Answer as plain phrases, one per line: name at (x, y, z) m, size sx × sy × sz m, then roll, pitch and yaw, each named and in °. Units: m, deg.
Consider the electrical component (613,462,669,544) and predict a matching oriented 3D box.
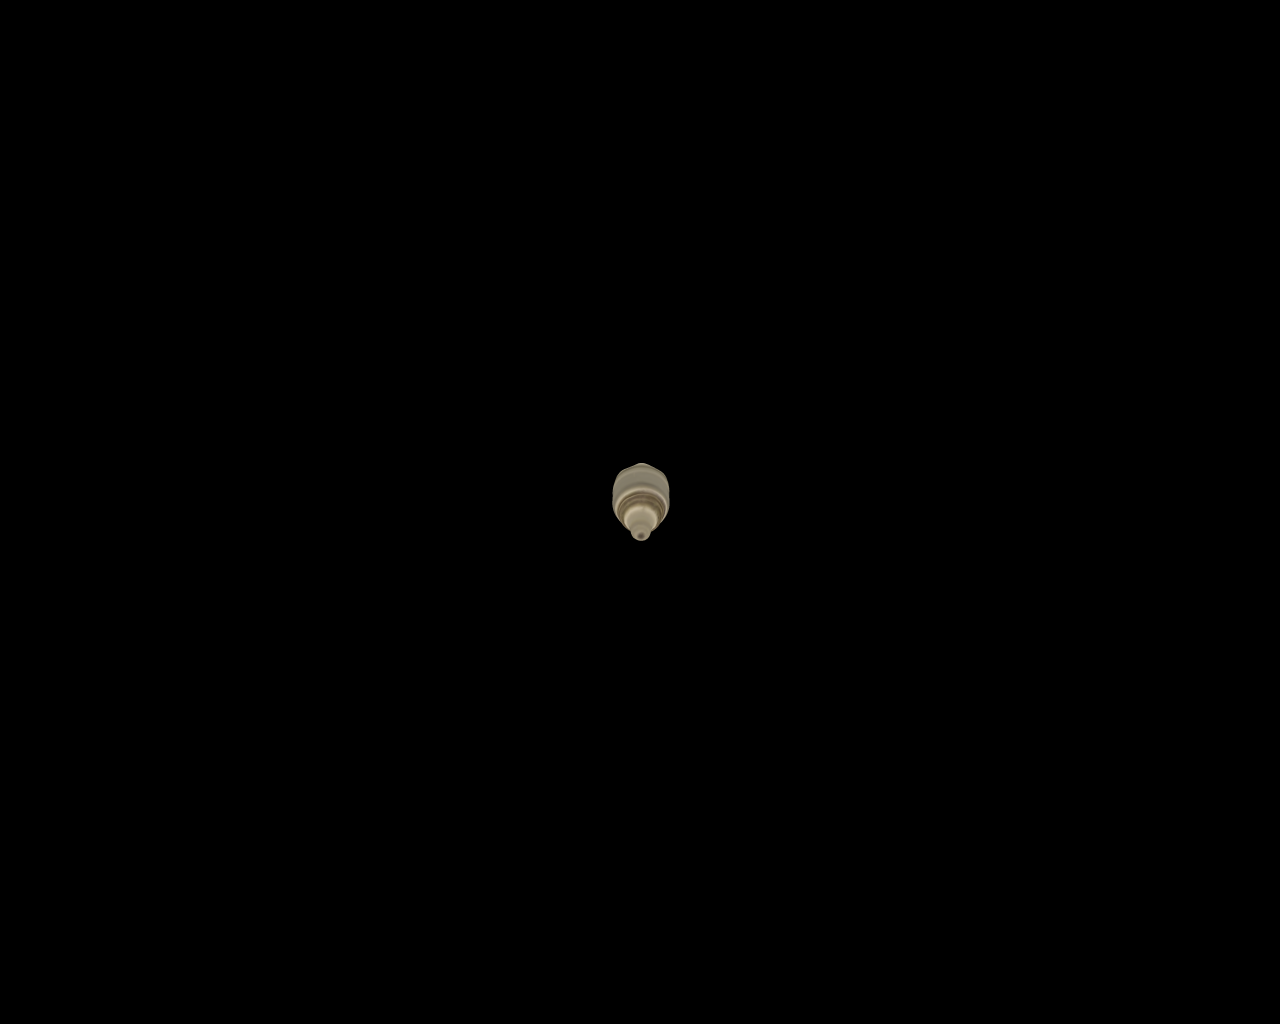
electrical component at (0.001, -0.003, 0.650) m, size 0.035 × 0.035 × 0.061 m, roll 0°, pitch 34°, yaw 0°
